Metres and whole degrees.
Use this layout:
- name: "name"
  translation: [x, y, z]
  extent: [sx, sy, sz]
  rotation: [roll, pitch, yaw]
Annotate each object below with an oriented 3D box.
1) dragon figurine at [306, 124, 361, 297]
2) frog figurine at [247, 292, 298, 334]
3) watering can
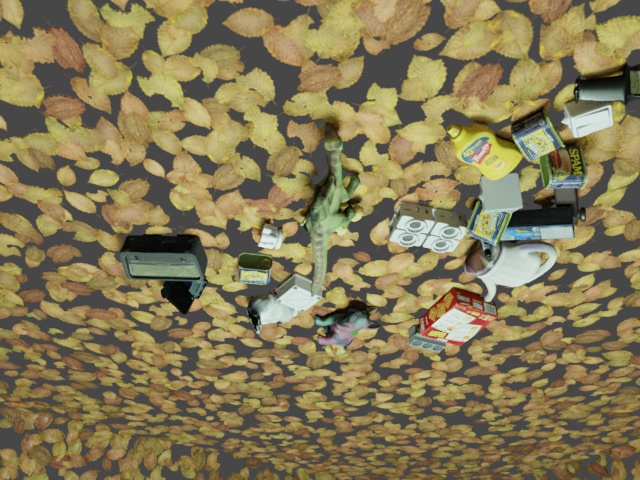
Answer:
- name: "dragon figurine"
  translation: [0.004, -0.060, 1.194]
  extent: [0.122, 0.411, 0.242]
  rotation: [9, 178, 14]
- name: "frog figurine"
  translation: [-0.151, 0.221, 1.676]
  extent: [0.161, 0.124, 0.134]
  rotation: [-26, 135, -25]
- name: "watering can"
  translation: [0.517, 0.090, 1.495]
  extent: [0.224, 0.106, 0.340]
  rotation: [16, 144, -15]
